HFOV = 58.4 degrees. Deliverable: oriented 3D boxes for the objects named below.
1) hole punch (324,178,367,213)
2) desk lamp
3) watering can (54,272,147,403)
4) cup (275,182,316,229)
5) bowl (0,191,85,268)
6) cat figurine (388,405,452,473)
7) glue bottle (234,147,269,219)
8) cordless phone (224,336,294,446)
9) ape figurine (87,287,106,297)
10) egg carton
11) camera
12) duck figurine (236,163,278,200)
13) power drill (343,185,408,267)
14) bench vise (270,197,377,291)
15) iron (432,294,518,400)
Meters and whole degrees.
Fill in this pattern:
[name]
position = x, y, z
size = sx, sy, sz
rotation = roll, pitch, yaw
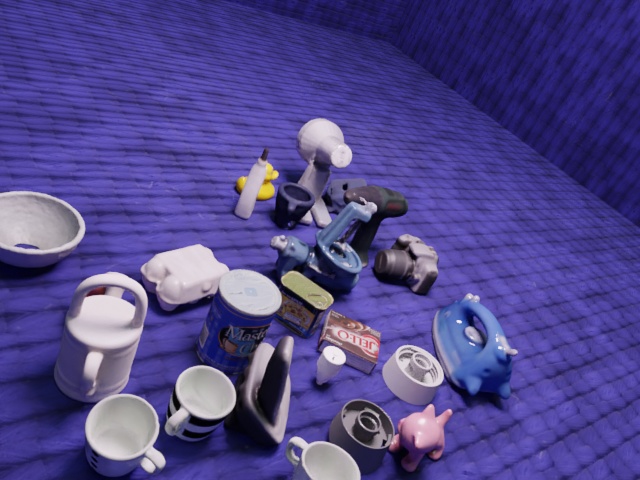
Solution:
[hole punch]
position = 0.067, -0.121, 1.513
size = 0.101, 0.091, 0.108
rotation = 19, 31, -12
[desk lamp]
position = 0.003, -0.173, 1.424
size = 0.118, 0.213, 0.203
rotation = 9, 34, -26
[watering can]
position = -0.296, 0.116, 0.782
size = 0.101, 0.194, 0.172
rotation = 1, 39, -35
[cup]
position = -0.069, -0.067, 1.325
size = 0.092, 0.095, 0.118
rotation = 22, 31, -6
[bowl]
position = -0.481, -0.006, 0.946
size = 0.168, 0.074, 0.167
rotation = 19, 31, -12
[cat figurine]
position = 0.166, 0.305, 0.910
size = 0.128, 0.117, 0.067
rotation = -8, 44, -43
[glue bottle]
position = -0.146, -0.134, 1.293
size = 0.037, 0.173, 0.078
rotation = 22, 31, -5
[cordless phone]
position = -0.064, 0.194, 0.843
size = 0.094, 0.185, 0.147
rotation = 19, 31, -11
[ape figurine]
position = -0.340, 0.098, 0.876
size = 0.078, 0.092, 0.076
rotation = -14, 49, -47
[egg carton]
position = -0.236, 0.067, 1.023
size = 0.107, 0.069, 0.151
rotation = 41, 34, 24
[camera]
position = 0.198, 0.043, 1.350
size = 0.137, 0.101, 0.143
rotation = 9, 34, -26
[duck figurine]
position = -0.149, -0.151, 1.402
size = 0.105, 0.086, 0.077
rotation = 0, 39, -37
[power drill]
position = 0.099, -0.034, 1.288
size = 0.230, 0.208, 0.075
rotation = -14, 48, -47
[bench vise]
position = 0.016, 0.012, 1.146
size = 0.208, 0.219, 0.121
rotation = -2, 40, -38
[iron]
position = 0.313, 0.192, 1.169
size = 0.119, 0.141, 0.258
rotation = 12, 33, -22
